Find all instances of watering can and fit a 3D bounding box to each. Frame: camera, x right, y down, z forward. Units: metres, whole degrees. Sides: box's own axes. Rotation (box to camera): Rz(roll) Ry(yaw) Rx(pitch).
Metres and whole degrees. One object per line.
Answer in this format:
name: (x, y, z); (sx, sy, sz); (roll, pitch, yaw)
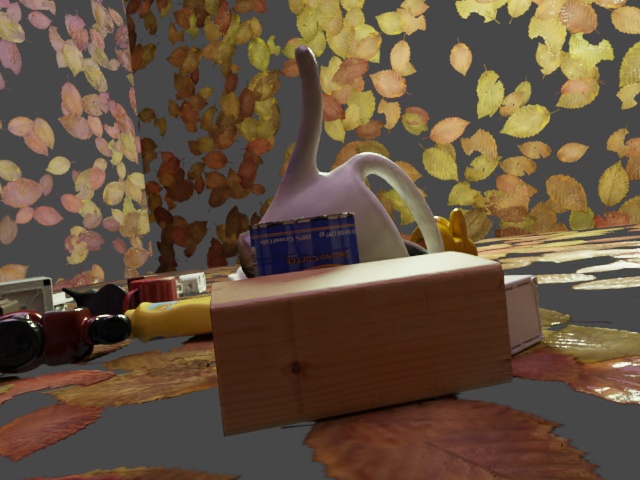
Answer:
watering can: (0.002, -0.030, 0.596); (0.225, 0.346, 0.104); (-35, 5, -9)

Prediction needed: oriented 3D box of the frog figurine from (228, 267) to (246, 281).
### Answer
frog figurine: (-0.140, 0.073, 1.209); (0.159, 0.121, 0.139); (6, 13, -28)
